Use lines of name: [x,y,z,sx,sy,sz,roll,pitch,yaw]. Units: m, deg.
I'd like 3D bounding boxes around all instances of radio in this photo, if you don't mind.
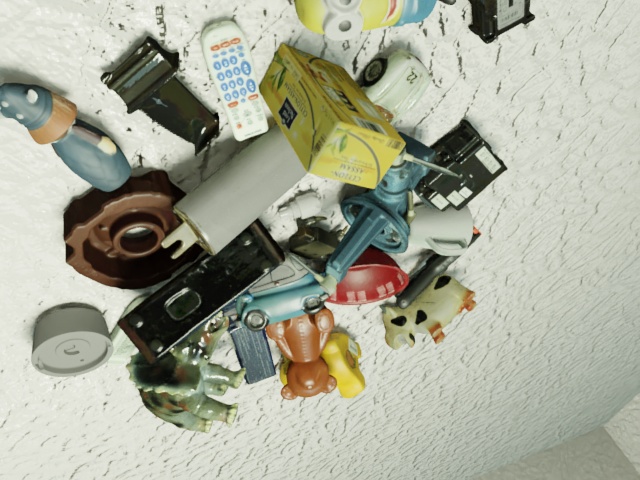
radio: [-0.156,0.063,0.729,0.229,0.073,0.131,-38,-174,-5]

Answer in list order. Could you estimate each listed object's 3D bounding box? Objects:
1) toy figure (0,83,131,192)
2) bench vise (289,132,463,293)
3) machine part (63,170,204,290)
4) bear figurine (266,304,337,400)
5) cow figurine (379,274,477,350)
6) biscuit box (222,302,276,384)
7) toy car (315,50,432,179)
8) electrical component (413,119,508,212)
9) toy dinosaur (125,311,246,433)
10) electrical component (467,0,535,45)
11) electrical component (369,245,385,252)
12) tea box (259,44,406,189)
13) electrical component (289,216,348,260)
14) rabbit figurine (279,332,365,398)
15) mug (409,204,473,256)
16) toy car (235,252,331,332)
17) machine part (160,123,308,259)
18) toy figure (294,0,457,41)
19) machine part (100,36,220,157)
toy figure: [-0.268,-0.111,0.564,0.064,0.058,0.154,-37,136,3]
bench vise: [0.076,-0.029,0.768,0.240,0.129,0.223,-51,172,-18]
machine part: [-0.237,-0.010,0.695,0.179,0.056,0.179,-17,141,-14]
bear figurine: [-0.029,0.202,0.940,0.120,0.132,0.195,-5,99,-3]
cow figurine: [0.209,0.147,1.098,0.195,0.127,0.085,-43,142,-5]
biscuit box: [-0.128,0.187,0.974,0.063,0.059,0.202,-19,140,-12]
toy car: [0.059,-0.156,0.704,0.073,0.056,0.201,20,122,-43]
electrical component: [0.212,-0.108,0.849,0.134,0.058,0.114,-41,138,16]
toy dinosaur: [-0.248,0.255,0.932,0.192,0.131,0.404,26,141,-13]
electrical component: [0.215,-0.305,0.639,0.075,0.048,0.119,-26,143,-3]
electrical component: [0.098,-0.001,0.928,0.094,0.021,0.063,5,132,-35]
tea box: [0.008,-0.140,0.603,0.098,0.170,0.068,10,127,-36]
electrical component: [-0.003,-0.003,0.853,0.102,0.045,0.078,20,150,-40]
rabbit figurine: [-0.014,0.261,1.086,0.173,0.122,0.162,-24,143,26]
mug: [0.196,-0.014,0.911,0.107,0.110,0.080,-1,140,-11]
toy car: [-0.065,0.071,0.836,0.162,0.109,0.102,-17,102,13]
machine part: [-0.092,-0.063,0.659,0.243,0.079,0.079,-43,145,-19]
toy figure: [0.060,-0.262,0.571,0.180,0.089,0.082,-23,114,-21]
machine part: [-0.163,-0.153,0.594,0.084,0.039,0.138,-39,139,6]
